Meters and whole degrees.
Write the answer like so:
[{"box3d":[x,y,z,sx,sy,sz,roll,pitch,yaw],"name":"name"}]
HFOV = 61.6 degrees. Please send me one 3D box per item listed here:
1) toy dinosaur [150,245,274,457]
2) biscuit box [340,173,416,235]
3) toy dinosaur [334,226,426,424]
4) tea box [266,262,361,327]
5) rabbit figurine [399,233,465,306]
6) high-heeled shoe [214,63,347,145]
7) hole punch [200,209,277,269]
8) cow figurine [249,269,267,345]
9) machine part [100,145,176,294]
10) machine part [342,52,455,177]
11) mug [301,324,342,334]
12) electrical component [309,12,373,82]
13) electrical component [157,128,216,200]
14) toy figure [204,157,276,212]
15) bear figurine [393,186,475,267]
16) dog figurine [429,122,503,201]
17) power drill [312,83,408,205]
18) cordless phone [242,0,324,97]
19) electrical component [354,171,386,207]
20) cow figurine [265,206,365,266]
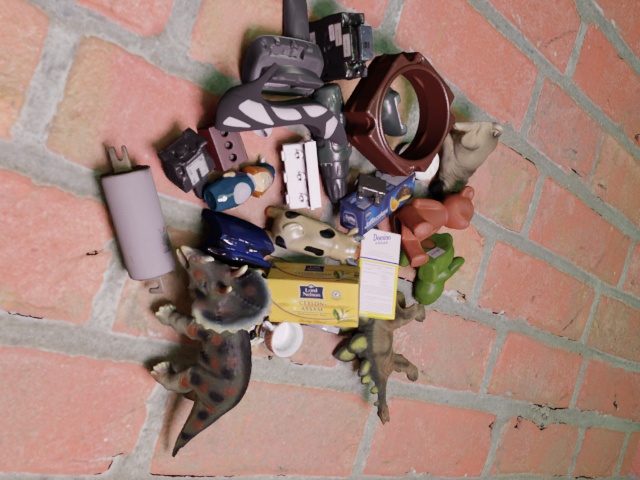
[{"box3d":[-0.171,0.194,0.883,0.131,0.192,0.404,-15,110,-52],"name":"toy dinosaur"},{"box3d":[0.121,-0.084,1.105,0.203,0.059,0.062,-36,139,-39],"name":"biscuit box"},{"box3d":[0.126,0.163,1.167,0.198,0.105,0.471,2,87,-33],"name":"toy dinosaur"},{"box3d":[-0.010,0.100,0.998,0.068,0.170,0.098,-72,162,-60],"name":"tea box"},{"box3d":[0.255,0.069,1.258,0.159,0.121,0.170,-34,136,-34],"name":"rabbit figurine"},{"box3d":[-0.060,-0.189,0.917,0.145,0.086,0.248,-50,132,5],"name":"high-heeled shoe"},{"box3d":[-0.146,0.000,0.927,0.142,0.116,0.092,22,78,-38],"name":"hole punch"},{"box3d":[-0.139,0.139,0.988,0.098,0.068,0.167,-8,104,-41],"name":"cow figurine"},{"box3d":[-0.281,-0.027,0.838,0.079,0.079,0.243,-21,110,-32],"name":"machine part"},{"box3d":[0.157,-0.238,1.027,0.201,0.087,0.201,37,79,-33],"name":"machine part"},{"box3d":[0.016,0.130,1.079,0.080,0.110,0.107,21,75,-41],"name":"mug"},{"box3d":[0.039,-0.349,0.980,0.058,0.134,0.114,-17,110,-35],"name":"electrical component"},{"box3d":[-0.212,-0.119,0.886,0.075,0.048,0.119,-48,163,-16],"name":"electrical component"},{"box3d":[-0.131,-0.096,0.945,0.154,0.058,0.064,-31,156,-37],"name":"toy figure"},{"box3d":[0.263,-0.036,1.163,0.196,0.132,0.120,-9,130,-14],"name":"bear figurine"},{"box3d":[0.334,-0.166,1.219,0.121,0.172,0.190,-2,93,-26],"name":"dog figurine"},{"box3d":[0.074,-0.209,1.077,0.207,0.086,0.231,-25,113,-23],"name":"power drill"},{"box3d":[-0.066,-0.352,0.948,0.146,0.089,0.184,-4,90,-35],"name":"cordless phone"},{"box3d":[0.097,-0.104,1.045,0.063,0.021,0.094,16,48,-9],"name":"electrical component"},{"box3d":[-0.002,-0.003,1.022,0.195,0.127,0.085,18,91,-36],"name":"cow figurine"}]
